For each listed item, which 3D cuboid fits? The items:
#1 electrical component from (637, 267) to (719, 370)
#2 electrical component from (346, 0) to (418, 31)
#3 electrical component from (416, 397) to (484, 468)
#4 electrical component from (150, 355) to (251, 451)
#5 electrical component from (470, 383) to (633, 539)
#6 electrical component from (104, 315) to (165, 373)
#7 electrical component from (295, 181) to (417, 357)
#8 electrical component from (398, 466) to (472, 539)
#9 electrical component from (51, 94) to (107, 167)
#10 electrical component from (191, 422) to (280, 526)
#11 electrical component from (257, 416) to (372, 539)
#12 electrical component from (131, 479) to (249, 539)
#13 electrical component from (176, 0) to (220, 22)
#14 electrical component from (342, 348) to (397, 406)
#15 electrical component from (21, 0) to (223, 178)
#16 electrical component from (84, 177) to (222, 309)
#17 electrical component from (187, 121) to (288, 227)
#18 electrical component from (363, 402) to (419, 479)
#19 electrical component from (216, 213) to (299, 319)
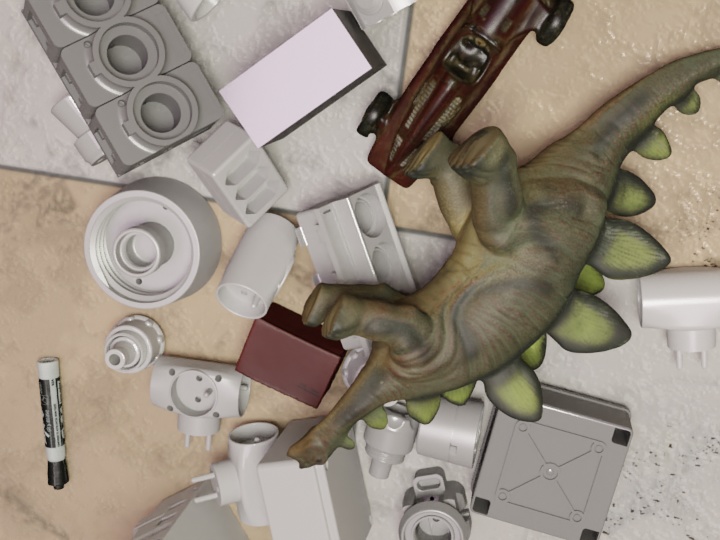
[{"bbox_3d":[0.258,0.040,0.839,0.077,0.043,0.079,-3,101,10],"label":"electrical component"},{"bbox_3d":[0.022,-0.219,0.803,0.080,0.080,0.051,-26,102,14],"label":"electrical component"},{"bbox_3d":[0.074,0.131,0.883,0.047,0.055,0.055,10,104,11],"label":"electrical component"},{"bbox_3d":[-0.137,0.116,0.918,0.077,0.044,0.079,7,103,8],"label":"electrical component"},{"bbox_3d":[0.154,0.154,0.874,0.109,0.056,0.108,15,104,6],"label":"electrical component"},{"bbox_3d":[-0.196,0.067,0.908,0.048,0.062,0.048,2,102,9],"label":"electrical component"},{"bbox_3d":[0.000,0.000,0.858,0.063,0.079,0.121,-12,101,41],"label":"electrical component"},{"bbox_3d":[0.063,0.213,0.901,0.058,0.057,0.078,-11,100,11],"label":"electrical component"},{"bbox_3d":[-0.219,-0.119,0.880,0.045,0.045,0.055,-32,96,14],"label":"electrical component"},{"bbox_3d":[-0.103,0.177,0.911,0.079,0.043,0.077,-11,108,-19],"label":"electrical component"},{"bbox_3d":[-0.036,0.187,0.885,0.056,0.108,0.108,-9,100,14],"label":"electrical component"},{"bbox_3d":[-0.147,0.260,0.878,0.060,0.186,0.105,-28,97,14],"label":"electrical component"},{"bbox_3d":[-0.137,-0.229,0.843,0.055,0.045,0.045,43,105,-1],"label":"electrical component"},{"bbox_3d":[0.015,0.090,0.876,0.048,0.062,0.048,-5,110,-15],"label":"electrical component"},{"bbox_3d":[-0.184,-0.162,0.837,0.089,0.062,0.150,-32,97,-20],"label":"electrical component"},{"bbox_3d":[-0.174,-0.020,0.887,0.108,0.060,0.108,2,102,9],"label":"electrical component"},{"bbox_3d":[-0.108,-0.083,0.862,0.047,0.065,0.077,-46,48,-14],"label":"electrical component"},{"bbox_3d":[0.023,0.144,0.899,0.043,0.043,0.062,17,105,5],"label":"electrical component"},{"bbox_3d":[-0.088,0.005,0.876,0.044,0.077,0.079,29,143,-9],"label":"electrical component"}]
